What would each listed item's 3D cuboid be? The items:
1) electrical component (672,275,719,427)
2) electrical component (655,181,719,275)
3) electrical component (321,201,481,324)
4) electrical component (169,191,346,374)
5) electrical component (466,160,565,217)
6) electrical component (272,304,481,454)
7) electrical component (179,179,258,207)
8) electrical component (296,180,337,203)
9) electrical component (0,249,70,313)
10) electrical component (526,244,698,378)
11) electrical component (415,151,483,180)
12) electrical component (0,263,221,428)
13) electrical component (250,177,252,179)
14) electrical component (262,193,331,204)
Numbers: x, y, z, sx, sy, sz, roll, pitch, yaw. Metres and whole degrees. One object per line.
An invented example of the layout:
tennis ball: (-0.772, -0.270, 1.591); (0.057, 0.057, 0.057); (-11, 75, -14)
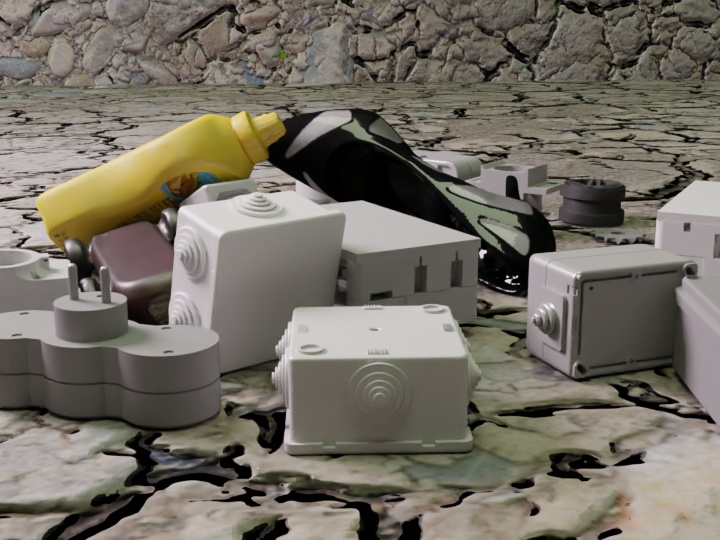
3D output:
electrical component: (0.227, 0.042, 0.551); (0.109, 0.056, 0.108); (0, 14, 1)
electrical component: (0.278, -0.022, 0.798); (0.089, 0.061, 0.150); (7, 16, 26)
electrical component: (0.000, 0.000, 0.710); (0.089, 0.061, 0.150); (-8, 16, -28)
electrical component: (-0.062, 0.004, 0.623); (0.100, 0.099, 0.048); (-12, 31, -40)
electrical component: (0.137, -0.063, 0.958); (0.081, 0.063, 0.042); (9, 16, 33)
electrical component: (0.007, 0.051, 0.534); (0.100, 0.048, 0.099); (-1, 15, -2)
electrical component: (-0.108, -0.023, 0.814); (0.047, 0.065, 0.077); (-13, -10, -43)
electrical component: (0.006, -0.088, 1.037); (0.138, 0.073, 0.052); (2, 14, 9)
electrical component: (-0.217, 0.020, 0.642); (0.089, 0.055, 0.050); (-5, 15, -19)
electrical component: (0.137, 0.022, 0.622); (0.096, 0.061, 0.061); (-5, 15, -21)
electrical component: (0.075, -0.089, 1.084); (0.095, 0.053, 0.059); (11, 18, 37)
electrical component: (-0.138, 0.033, 0.554); (0.138, 0.073, 0.052); (5, 15, 18)
electrical component: (-0.139, -0.080, 1.068); (0.045, 0.045, 0.055); (9, 16, 32)
electrical component: (-0.057, -0.038, 0.894); (0.083, 0.047, 0.076); (9, 17, 32)
